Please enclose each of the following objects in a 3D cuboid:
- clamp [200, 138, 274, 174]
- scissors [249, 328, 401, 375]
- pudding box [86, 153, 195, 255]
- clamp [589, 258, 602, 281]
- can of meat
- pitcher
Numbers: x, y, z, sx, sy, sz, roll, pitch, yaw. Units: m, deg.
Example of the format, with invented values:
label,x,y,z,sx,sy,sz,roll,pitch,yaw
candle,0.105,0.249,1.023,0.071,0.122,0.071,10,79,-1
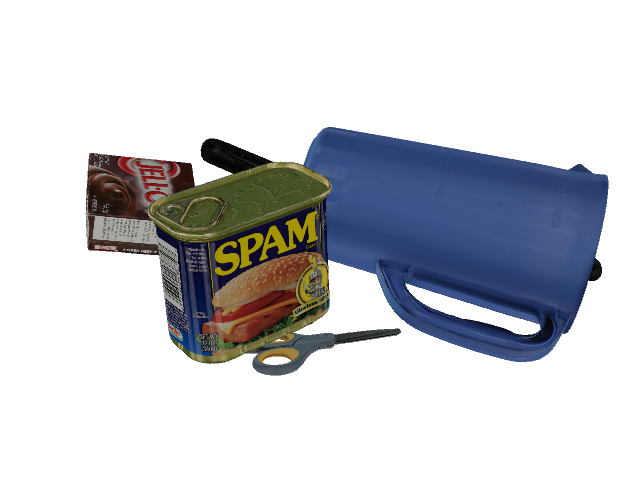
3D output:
label,x,y,z,sx,sy,sz,roll,pitch,yaw
clamp,-0.002,-0.038,1.024,0.209,0.036,0.165,15,19,-24
scissors,0.002,0.123,1.210,0.201,0.016,0.096,1,25,-8
pudding box,-0.150,-0.031,0.895,0.090,0.039,0.113,4,32,-14
clamp,0.200,0.005,1.083,0.120,0.039,0.171,-8,40,-19
can of meat,-0.042,0.012,0.608,0.101,0.084,0.058,-21,33,-31
pitcher,0.101,-0.007,0.871,0.243,0.145,0.149,14,16,7
